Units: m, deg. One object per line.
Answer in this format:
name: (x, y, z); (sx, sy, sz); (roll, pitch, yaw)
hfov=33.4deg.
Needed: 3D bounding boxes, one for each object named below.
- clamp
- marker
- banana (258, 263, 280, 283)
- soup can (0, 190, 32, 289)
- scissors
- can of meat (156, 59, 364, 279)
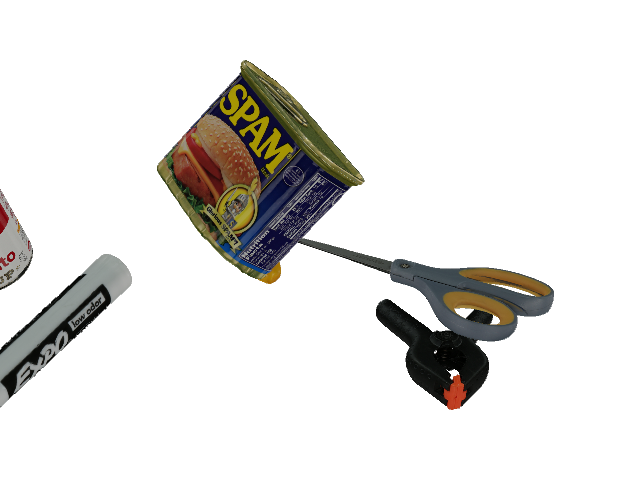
clamp: (0.130, 0.104, 1.046); (0.120, 0.039, 0.171); (-7, 30, -8)
marker: (-0.123, 0.048, 0.443); (0.020, 0.020, 0.121); (0, 35, 40)
banana: (-0.060, -0.030, 0.884); (0.069, 0.037, 0.197); (8, 31, -2)
soup can: (-0.281, -0.014, 0.855); (0.068, 0.068, 0.102); (0, -41, 14)
scissors: (0.063, 0.032, 0.760); (0.202, 0.016, 0.096); (9, 26, 15)
can of meat: (-0.038, -0.040, 0.621); (0.057, 0.084, 0.102); (28, 19, -52)
